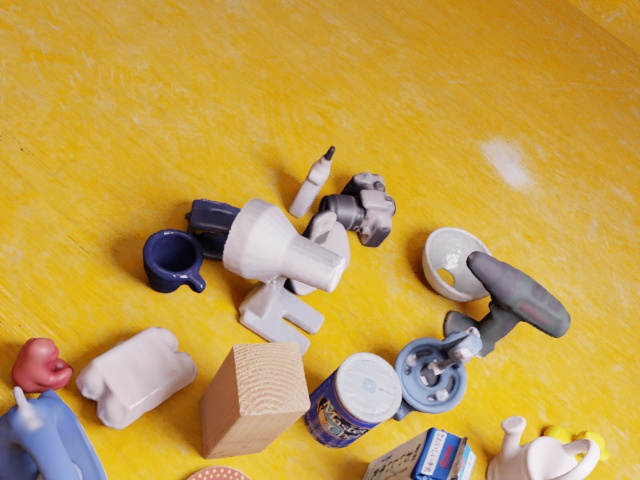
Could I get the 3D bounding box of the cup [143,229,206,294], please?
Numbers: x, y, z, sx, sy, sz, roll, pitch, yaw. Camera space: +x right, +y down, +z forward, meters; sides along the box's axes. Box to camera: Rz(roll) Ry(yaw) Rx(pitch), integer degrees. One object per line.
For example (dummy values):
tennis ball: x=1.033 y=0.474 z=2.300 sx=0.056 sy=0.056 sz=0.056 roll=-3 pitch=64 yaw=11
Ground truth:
cup: x=-0.227 y=0.052 z=0.902 sx=0.117 sy=0.095 sz=0.092 roll=45 pitch=50 yaw=9

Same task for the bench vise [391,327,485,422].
bench vise: x=0.200 y=0.185 z=0.930 sx=0.121 sy=0.219 sz=0.208 roll=35 pitch=49 yaw=2

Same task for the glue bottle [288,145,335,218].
glue bottle: x=-0.008 y=-0.116 z=1.075 sx=0.037 sy=0.173 sz=0.078 roll=31 pitch=49 yaw=-2

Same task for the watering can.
watering can: x=0.350 y=0.358 z=0.896 sx=0.173 sy=0.194 sz=0.101 roll=31 pitch=49 yaw=-2

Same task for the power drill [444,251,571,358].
power drill: x=0.318 y=0.126 z=1.035 sx=0.230 sy=0.208 sz=0.075 roll=25 pitch=50 yaw=-7

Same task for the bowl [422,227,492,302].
bowl: x=0.267 y=0.060 z=1.146 sx=0.168 sy=0.074 sz=0.167 roll=13 pitch=53 yaw=-17

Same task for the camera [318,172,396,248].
camera: x=0.070 y=-0.071 z=1.128 sx=0.137 sy=0.100 sz=0.143 roll=5 pitch=55 yaw=-22

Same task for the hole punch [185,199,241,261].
hole punch: x=-0.176 y=-0.029 z=0.987 sx=0.109 sy=0.091 sz=0.101 roll=13 pitch=53 yaw=-17

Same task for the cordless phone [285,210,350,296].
cordless phone: x=0.009 y=0.004 z=0.991 sx=0.148 sy=0.185 sz=0.094 roll=-31 pitch=74 yaw=-38

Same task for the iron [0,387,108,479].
iron: x=-0.300 y=0.290 z=0.668 sx=0.119 sy=0.141 sz=0.258 roll=-27 pitch=72 yaw=-37

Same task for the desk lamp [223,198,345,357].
desk lamp: x=-0.060 y=0.057 z=0.901 sx=0.203 sy=0.213 sz=0.118 roll=33 pitch=49 yaw=0

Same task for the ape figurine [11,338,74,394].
ape figurine: x=-0.369 y=0.160 z=0.760 sx=0.076 sy=0.092 sz=0.077 roll=-19 pitch=67 yaw=-34

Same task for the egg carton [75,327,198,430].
egg carton: x=-0.256 y=0.190 z=0.807 sx=0.151 sy=0.069 sz=0.107 roll=-32 pitch=74 yaw=-38

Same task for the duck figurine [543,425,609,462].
duck figurine: x=0.458 y=0.363 z=1.015 sx=0.104 sy=0.086 sz=0.078 roll=36 pitch=49 yaw=2
